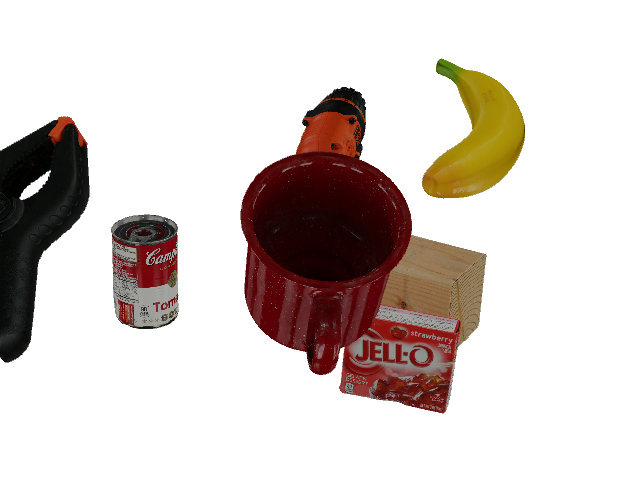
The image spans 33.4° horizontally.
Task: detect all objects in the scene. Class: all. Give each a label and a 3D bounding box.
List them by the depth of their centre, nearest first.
[{"bbox_3d":[0.000,0.020,0.598,0.093,0.117,0.081,-1,-36,-8],"label":"mug"},{"bbox_3d":[-0.210,-0.008,0.680,0.120,0.171,0.039,12,-33,12],"label":"clamp"},{"bbox_3d":[0.111,-0.075,0.756,0.069,0.037,0.197,7,31,5],"label":"banana"},{"bbox_3d":[0.063,0.093,0.852,0.089,0.073,0.030,10,24,12],"label":"gelatin box"},{"bbox_3d":[0.019,-0.038,0.996,0.057,0.188,0.184,-2,23,12],"label":"power drill"},{"bbox_3d":[-0.183,0.033,1.115,0.068,0.102,0.068,2,25,-1],"label":"soup can"},{"bbox_3d":[0.062,0.044,1.150,0.206,0.091,0.090,16,28,27],"label":"wood block"}]
